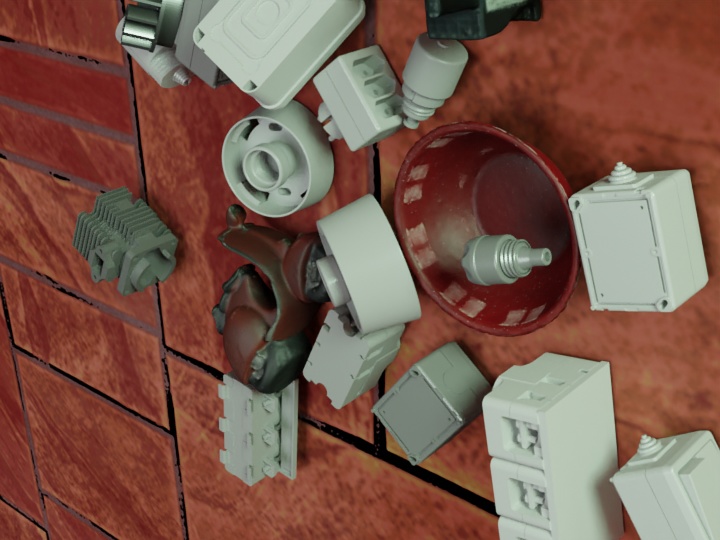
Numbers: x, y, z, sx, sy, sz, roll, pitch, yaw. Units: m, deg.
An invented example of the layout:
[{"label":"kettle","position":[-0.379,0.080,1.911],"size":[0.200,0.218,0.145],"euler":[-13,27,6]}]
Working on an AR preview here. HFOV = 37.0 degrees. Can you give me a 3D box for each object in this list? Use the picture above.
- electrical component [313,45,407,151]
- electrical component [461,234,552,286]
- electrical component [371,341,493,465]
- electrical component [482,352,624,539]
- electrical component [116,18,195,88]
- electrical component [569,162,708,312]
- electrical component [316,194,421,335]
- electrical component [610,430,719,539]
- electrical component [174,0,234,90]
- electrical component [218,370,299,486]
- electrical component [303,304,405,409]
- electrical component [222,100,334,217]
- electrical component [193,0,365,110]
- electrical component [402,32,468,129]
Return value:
[{"label":"electrical component","position":[-0.007,-0.127,0.850],"size":[0.077,0.047,0.065],"euler":[-30,88,48]},{"label":"electrical component","position":[0.101,-0.007,0.731],"size":[0.061,0.035,0.035],"euler":[-3,108,42]},{"label":"electrical component","position":[0.061,0.112,0.895],"size":[0.061,0.061,0.096],"euler":[51,137,12]},{"label":"electrical component","position":[0.144,0.149,0.810],"size":[0.062,0.089,0.150],"euler":[8,116,42]},{"label":"electrical component","position":[-0.183,-0.199,0.990],"size":[0.081,0.043,0.043],"euler":[47,136,16]},{"label":"electrical component","position":[0.183,-0.027,0.703],"size":[0.062,0.061,0.096],"euler":[-1,109,45]},{"label":"electrical component","position":[0.000,0.000,0.859],"size":[0.108,0.060,0.108],"euler":[158,90,-85]},{"label":"electrical component","position":[0.227,0.157,0.753],"size":[0.061,0.062,0.096],"euler":[-25,92,48]},{"label":"electrical component","position":[-0.111,-0.211,0.899],"size":[0.061,0.062,0.096],"euler":[40,133,23]},{"label":"electrical component","position":[-0.102,0.149,1.072],"size":[0.079,0.063,0.121],"euler":[25,126,34]},{"label":"electrical component","position":[-0.003,0.068,0.939],"size":[0.050,0.056,0.089],"euler":[43,134,21]},{"label":"electrical component","position":[-0.069,-0.096,0.933],"size":[0.099,0.064,0.099],"euler":[12,117,25]},{"label":"electrical component","position":[-0.060,-0.189,0.827],"size":[0.113,0.057,0.078],"euler":[-47,72,8]},{"label":"electrical component","position":[0.050,-0.138,0.793],"size":[0.040,0.040,0.078],"euler":[42,134,21]}]
